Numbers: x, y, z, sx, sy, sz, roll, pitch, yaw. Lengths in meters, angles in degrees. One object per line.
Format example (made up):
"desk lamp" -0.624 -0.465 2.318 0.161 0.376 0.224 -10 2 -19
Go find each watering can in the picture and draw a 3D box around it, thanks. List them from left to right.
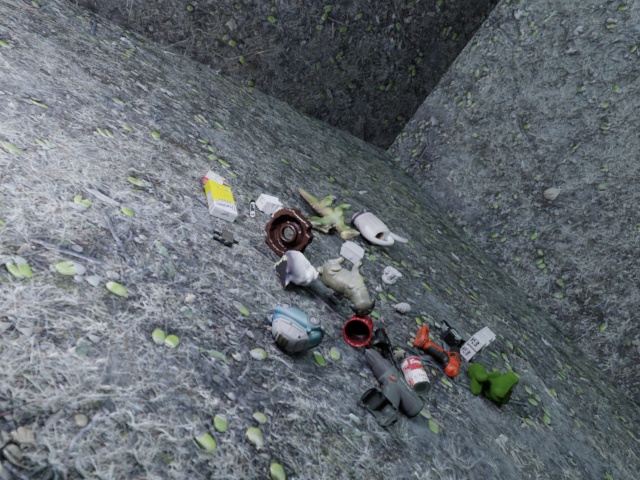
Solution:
"watering can" 0.286 -0.047 2.520 0.347 0.102 0.228 3 39 -52

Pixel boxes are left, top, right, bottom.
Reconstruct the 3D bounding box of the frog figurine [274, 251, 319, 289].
"frog figurine" -0.057 0.101 1.705 0.159 0.121 0.139 7 15 -33

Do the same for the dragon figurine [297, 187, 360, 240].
"dragon figurine" 0.007 -0.114 2.268 0.413 0.120 0.245 29 25 20
